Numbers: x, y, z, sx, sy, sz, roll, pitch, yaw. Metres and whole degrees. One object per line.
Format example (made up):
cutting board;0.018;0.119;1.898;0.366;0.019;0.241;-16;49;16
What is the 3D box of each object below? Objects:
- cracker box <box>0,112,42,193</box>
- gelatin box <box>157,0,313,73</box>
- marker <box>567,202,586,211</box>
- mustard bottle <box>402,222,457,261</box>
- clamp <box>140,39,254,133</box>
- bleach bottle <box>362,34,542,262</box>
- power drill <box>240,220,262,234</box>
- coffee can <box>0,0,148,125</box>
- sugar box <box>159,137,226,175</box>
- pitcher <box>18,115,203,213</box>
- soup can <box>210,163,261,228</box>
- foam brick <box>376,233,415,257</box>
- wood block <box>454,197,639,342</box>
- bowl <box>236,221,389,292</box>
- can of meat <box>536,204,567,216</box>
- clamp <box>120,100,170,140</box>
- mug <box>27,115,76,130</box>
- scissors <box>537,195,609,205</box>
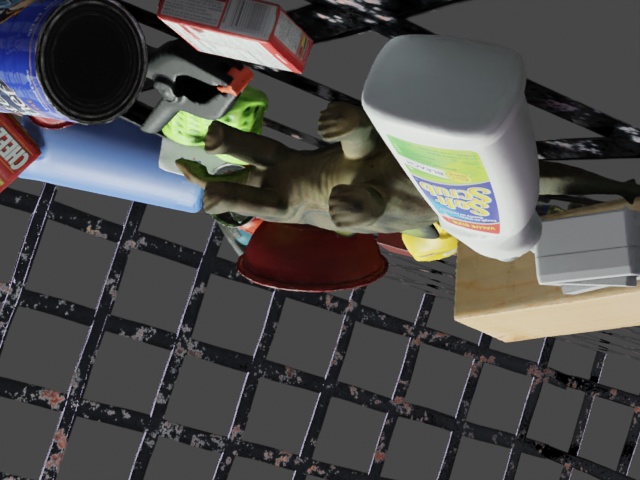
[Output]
cracker box;-0.371;-0.153;1.018;0.214;0.072;0.164;38;169;45
gelatin box;-0.058;-0.148;0.741;0.089;0.030;0.073;17;177;20
marker;0.284;-0.016;1.087;0.020;0.020;0.120;14;175;39
mustard bottle;0.137;-0.016;1.178;0.096;0.058;0.191;-28;174;5
clamp;-0.133;-0.146;0.924;0.172;0.039;0.120;-3;140;45
bleach bottle;0.114;-0.045;0.745;0.103;0.068;0.250;16;163;28
power drill;0.017;-0.024;1.295;0.188;0.057;0.184;-19;151;34
coffee can;-0.224;-0.151;0.881;0.141;0.103;0.102;13;174;45
sugar box;-0.102;-0.092;1.258;0.093;0.048;0.176;16;-168;26
pitcher;-0.256;-0.120;1.375;0.243;0.149;0.145;15;159;-2
soup can;-0.071;-0.054;1.153;0.069;0.068;0.102;16;-165;21
foam brick;0.112;-0.021;1.343;0.051;0.078;0.053;17;177;26
wood block;0.233;0.029;0.966;0.207;0.090;0.090;-13;154;42
bowl;-0.007;0.001;1.118;0.162;0.055;0.162;1;-162;0
can of meat;0.219;-0.008;1.127;0.084;0.057;0.101;4;175;32
clamp;-0.269;-0.176;1.181;0.210;0.036;0.164;21;169;36
mug;-0.276;-0.171;1.027;0.117;0.093;0.081;45;-177;26
scissors;0.194;-0.050;1.030;0.096;0.016;0.202;16;178;-30
